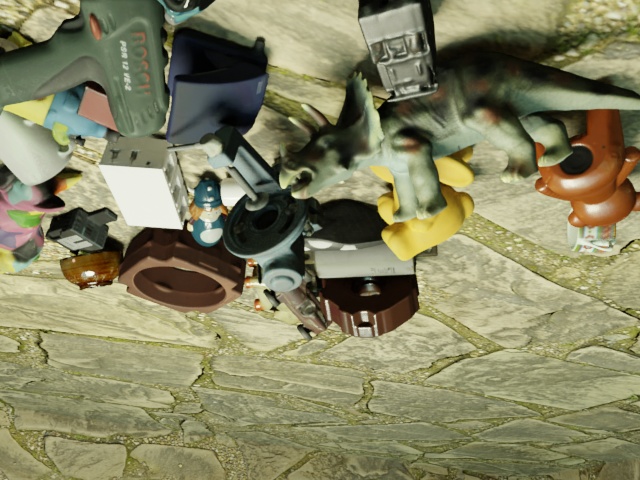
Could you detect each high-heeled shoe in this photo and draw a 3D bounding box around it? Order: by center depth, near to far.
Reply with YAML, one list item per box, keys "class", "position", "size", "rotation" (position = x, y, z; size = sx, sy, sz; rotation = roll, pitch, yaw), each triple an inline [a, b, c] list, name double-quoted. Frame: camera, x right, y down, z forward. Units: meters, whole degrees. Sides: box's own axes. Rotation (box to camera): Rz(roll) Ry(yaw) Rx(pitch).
- class: "high-heeled shoe"
  position: [-0.002, -0.003, 0.897]
  size: [0.249, 0.086, 0.145]
  rotation: [12, 152, -5]

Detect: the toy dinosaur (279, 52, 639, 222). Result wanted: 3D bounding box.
- class: "toy dinosaur"
  position: [0.152, -0.140, 0.608]
  size: [0.405, 0.192, 0.131]
  rotation: [-23, -176, 11]

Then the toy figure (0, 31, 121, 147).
- class: "toy figure"
  position: [-0.336, -0.173, 0.660]
  size: [0.180, 0.082, 0.089]
  rotation: [23, 142, -31]

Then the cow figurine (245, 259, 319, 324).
- class: "cow figurine"
  position: [-0.069, 0.105, 1.075]
  size: [0.127, 0.085, 0.194]
  rotation: [0, 144, 9]

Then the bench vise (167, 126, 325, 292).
- class: "bench vise"
  position: [-0.069, -0.063, 0.681]
  size: [0.129, 0.224, 0.240]
  rotation: [-9, 142, 27]

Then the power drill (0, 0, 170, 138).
- class: "power drill"
  position: [-0.255, -0.206, 0.526]
  size: [0.207, 0.086, 0.231]
  rotation: [-15, 126, -11]

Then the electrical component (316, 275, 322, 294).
- class: "electrical component"
  position: [0.042, 0.092, 1.070]
  size: [0.102, 0.045, 0.078]
  rotation: [22, 146, -25]

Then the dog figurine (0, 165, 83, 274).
- class: "dog figurine"
  position: [-0.469, -0.039, 0.860]
  size: [0.219, 0.108, 0.191]
  rotation: [-11, 131, 17]

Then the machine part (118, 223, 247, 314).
- class: "machine part"
  position: [-0.256, 0.056, 1.013]
  size: [0.201, 0.087, 0.201]
  rotation: [27, 140, -32]

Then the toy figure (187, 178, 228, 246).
- class: "toy figure"
  position: [-0.180, -0.043, 0.872]
  size: [0.058, 0.064, 0.154]
  rotation: [41, 151, 11]

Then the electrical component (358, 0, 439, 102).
- class: "electrical component"
  position: [0.073, -0.216, 0.505]
  size: [0.058, 0.115, 0.134]
  rotation: [-9, 147, 17]

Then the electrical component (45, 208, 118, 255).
- class: "electrical component"
  position: [-0.414, -0.017, 0.951]
  size: [0.119, 0.048, 0.074]
  rotation: [-9, 147, 24]

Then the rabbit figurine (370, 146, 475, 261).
- class: "rabbit figurine"
  position: [0.131, -0.076, 0.732]
  size: [0.162, 0.122, 0.173]
  rotation: [-20, 122, 29]

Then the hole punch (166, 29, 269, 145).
- class: "hole punch"
  position: [-0.125, -0.169, 0.636]
  size: [0.116, 0.092, 0.142]
  rotation: [10, 144, -15]

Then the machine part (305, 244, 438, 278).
- class: "machine part"
  position: [0.079, 0.026, 0.928]
  size: [0.243, 0.079, 0.079]
  rotation: [-2, 148, 12]

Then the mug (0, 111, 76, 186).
- class: "mug"
  position: [-0.394, -0.139, 0.724]
  size: [0.110, 0.081, 0.107]
  rotation: [-6, 138, 26]

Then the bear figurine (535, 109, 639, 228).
- class: "bear figurine"
  position: [0.352, -0.093, 0.696]
  size: [0.120, 0.132, 0.195]
  rotation: [-19, 159, 35]

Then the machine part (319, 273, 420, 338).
- class: "machine part"
  position: [0.086, 0.093, 0.946]
  size: [0.179, 0.179, 0.055]
  rotation: [-3, 124, 12]

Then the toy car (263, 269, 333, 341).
- class: "toy car"
  position: [-0.027, 0.124, 1.011]
  size: [0.089, 0.053, 0.201]
  rotation: [-39, 133, -5]

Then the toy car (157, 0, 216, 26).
- class: "toy car"
  position: [-0.113, -0.274, 0.452]
  size: [0.103, 0.109, 0.161]
  rotation: [31, 133, -10]
